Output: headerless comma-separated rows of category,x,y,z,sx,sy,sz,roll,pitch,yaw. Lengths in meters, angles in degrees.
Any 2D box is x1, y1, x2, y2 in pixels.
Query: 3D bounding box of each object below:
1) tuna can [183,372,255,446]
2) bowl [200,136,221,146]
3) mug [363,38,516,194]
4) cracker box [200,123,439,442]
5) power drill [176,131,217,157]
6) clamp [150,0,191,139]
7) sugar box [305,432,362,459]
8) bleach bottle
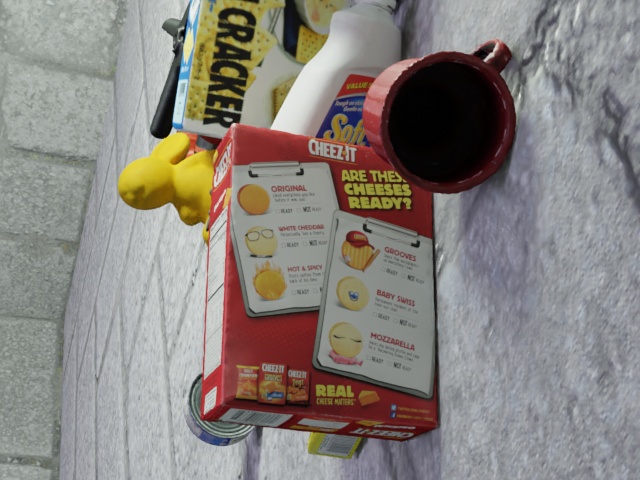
tuna can,-0.109,0.186,1.193,0.034,0.086,0.086,122,150,-55
bowl,-0.137,-0.187,1.353,0.162,0.055,0.162,-4,-90,-73
mug,0.084,-0.092,0.730,0.117,0.093,0.081,-50,15,1
cracker box,-0.001,0.034,0.793,0.072,0.164,0.213,136,139,-60
power drill,-0.173,-0.137,1.579,0.188,0.057,0.184,-127,47,-66
clamp,-0.154,-0.235,1.247,0.210,0.036,0.164,135,140,-53
sugar box,0.012,0.091,0.927,0.176,0.048,0.093,-96,23,-46
bleach bottle,0.004,-0.099,0.899,0.068,0.102,0.251,19,88,50
